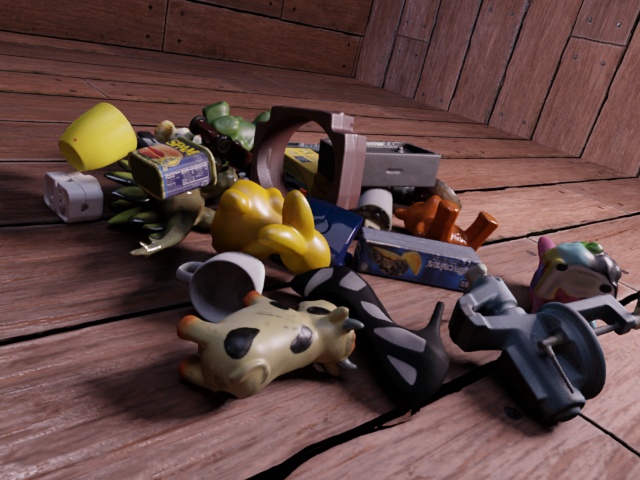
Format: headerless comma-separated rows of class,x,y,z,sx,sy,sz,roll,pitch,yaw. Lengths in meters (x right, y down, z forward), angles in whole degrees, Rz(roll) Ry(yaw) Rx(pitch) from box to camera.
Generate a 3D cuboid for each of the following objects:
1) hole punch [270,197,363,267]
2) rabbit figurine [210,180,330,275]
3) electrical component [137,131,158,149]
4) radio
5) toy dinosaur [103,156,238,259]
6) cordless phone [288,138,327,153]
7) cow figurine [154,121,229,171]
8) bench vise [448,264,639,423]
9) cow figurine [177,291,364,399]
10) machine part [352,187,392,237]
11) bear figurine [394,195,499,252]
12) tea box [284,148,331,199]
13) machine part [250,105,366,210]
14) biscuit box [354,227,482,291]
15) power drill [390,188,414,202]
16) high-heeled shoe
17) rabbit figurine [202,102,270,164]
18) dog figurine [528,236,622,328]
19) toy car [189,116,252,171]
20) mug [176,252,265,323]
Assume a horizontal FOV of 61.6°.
hole punch,-0.002,-0.003,0.849,0.142,0.092,0.116,23,28,14
rabbit figurine,-0.056,-0.014,0.752,0.173,0.162,0.122,34,67,-1
electrical component,-0.356,-0.189,1.130,0.075,0.047,0.119,-6,29,-39
radio,0.115,-0.158,1.092,0.229,0.073,0.131,-1,22,-25
toy dinosaur,-0.234,-0.064,0.850,0.198,0.105,0.472,-3,18,-19
cordless phone,-0.032,-0.232,1.374,0.184,0.088,0.147,7,23,-4
cow figurine,-0.254,-0.174,1.068,0.098,0.068,0.167,33,2,24
bench vise,0.294,0.110,0.682,0.241,0.128,0.224,-12,37,-14
cow figurine,-0.040,0.107,0.574,0.127,0.085,0.195,21,21,32
machine part,0.102,-0.060,1.050,0.079,0.079,0.243,14,24,2
bear figurine,0.225,-0.037,1.006,0.120,0.131,0.196,17,27,-15
tea box,-0.025,-0.148,1.195,0.098,0.068,0.170,-4,29,-37
machine part,-0.023,-0.136,0.974,0.201,0.201,0.087,14,15,31
biscuit box,0.161,0.033,0.889,0.203,0.059,0.063,11,22,-6
power drill,0.180,-0.153,1.326,0.232,0.085,0.207,11,30,-1
high-heeled shoe,0.043,0.116,0.660,0.249,0.086,0.145,6,49,33
rabbit figurine,-0.158,-0.227,1.195,0.170,0.158,0.121,-17,34,-18
dog figurine,0.398,0.044,0.858,0.109,0.191,0.219,13,37,15
toy car,-0.180,-0.177,1.044,0.089,0.053,0.202,41,7,21
mug,-0.119,0.052,0.677,0.110,0.080,0.107,10,10,7
